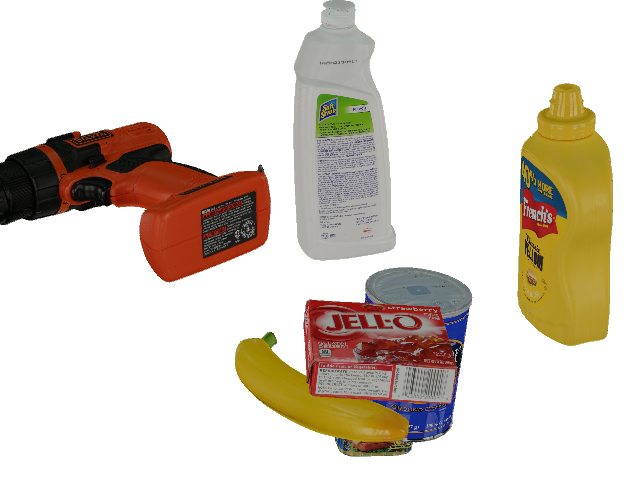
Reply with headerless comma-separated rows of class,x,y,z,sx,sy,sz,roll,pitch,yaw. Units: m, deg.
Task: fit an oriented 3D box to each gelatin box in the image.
gelatin box,0.035,0.067,0.661,0.089,0.030,0.073,4,26,-5

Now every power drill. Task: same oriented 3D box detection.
power drill,-0.142,-0.030,0.746,0.188,0.057,0.184,23,34,39

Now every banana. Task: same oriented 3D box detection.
banana,-0.015,0.116,0.854,0.069,0.037,0.198,-22,31,-29

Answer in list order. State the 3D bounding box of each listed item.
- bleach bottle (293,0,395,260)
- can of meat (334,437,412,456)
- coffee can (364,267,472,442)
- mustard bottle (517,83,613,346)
bleach bottle,0.025,-0.106,1.032,0.102,0.251,0.068,-8,30,-15
can of meat,0.071,0.221,1.334,0.102,0.084,0.057,2,22,-14
coffee can,0.088,0.110,1.046,0.103,0.140,0.103,5,22,-2
mustard bottle,0.183,-0.024,0.799,0.058,0.192,0.096,-10,27,-10
